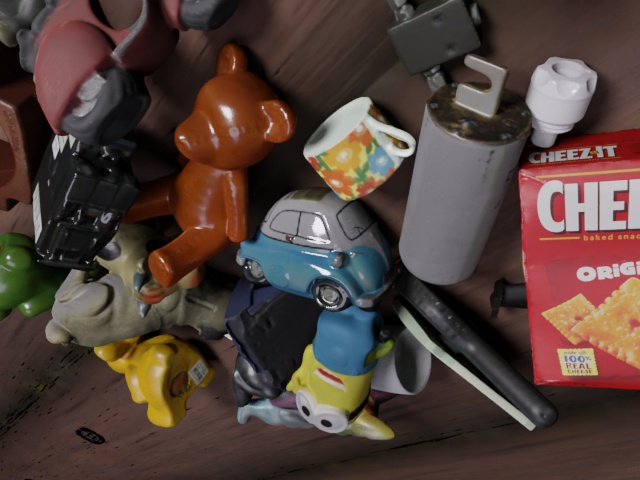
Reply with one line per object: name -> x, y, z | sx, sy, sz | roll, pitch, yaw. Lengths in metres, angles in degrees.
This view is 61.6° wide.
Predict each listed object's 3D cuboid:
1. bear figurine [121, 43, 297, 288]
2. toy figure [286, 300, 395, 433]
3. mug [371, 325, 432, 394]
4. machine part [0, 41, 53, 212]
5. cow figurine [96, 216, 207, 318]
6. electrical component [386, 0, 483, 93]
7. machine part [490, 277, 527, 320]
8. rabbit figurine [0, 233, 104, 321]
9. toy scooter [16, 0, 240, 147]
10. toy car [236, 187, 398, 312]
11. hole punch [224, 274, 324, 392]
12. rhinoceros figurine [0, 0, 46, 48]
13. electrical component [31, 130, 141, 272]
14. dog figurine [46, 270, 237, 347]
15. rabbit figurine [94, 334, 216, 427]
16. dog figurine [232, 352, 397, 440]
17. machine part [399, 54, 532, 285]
bear figurine -> -0.104, -0.063, 0.480 | 0.120, 0.132, 0.195 | 54, 148, 15
toy figure -> 0.030, 0.131, 0.591 | 0.082, 0.089, 0.180 | 35, 120, 45
mug -> 0.080, 0.152, 0.677 | 0.107, 0.081, 0.109 | -6, 143, 41
machine part -> -0.358, -0.139, 0.533 | 0.201, 0.087, 0.201 | 23, 137, -3
cow figurine -> -0.217, 0.002, 0.593 | 0.195, 0.127, 0.085 | 22, 141, 3
electrical component -> 0.086, -0.151, 0.390 | 0.063, 0.021, 0.093 | -13, 128, 32
machine part -> 0.242, 0.059, 0.538 | 0.139, 0.039, 0.084 | -3, 141, 22
rabbit figurine -> -0.361, 0.054, 0.741 | 0.159, 0.121, 0.170 | -27, 138, 33
toy scooter -> -0.162, -0.170, 0.403 | 0.135, 0.075, 0.184 | 44, 96, -2
toy car -> -0.001, -0.002, 0.535 | 0.162, 0.109, 0.102 | 15, 115, 23
hole punch -> -0.053, 0.089, 0.622 | 0.092, 0.116, 0.142 | 27, 149, 41
rhinoceros figurine -> -0.253, -0.232, 0.379 | 0.073, 0.112, 0.190 | 33, 162, 34
electrical component -> -0.213, -0.056, 0.488 | 0.058, 0.115, 0.134 | 13, 127, -41
dog figurine -> -0.203, 0.091, 0.655 | 0.191, 0.172, 0.121 | 26, 149, 5
rabbit figurine -> -0.275, 0.187, 0.824 | 0.173, 0.122, 0.162 | 15, 149, 36
dog figurine -> 0.002, 0.201, 0.735 | 0.219, 0.108, 0.191 | 9, 134, 6
machine part -> 0.114, -0.040, 0.447 | 0.079, 0.079, 0.243 | 13, 141, 9
